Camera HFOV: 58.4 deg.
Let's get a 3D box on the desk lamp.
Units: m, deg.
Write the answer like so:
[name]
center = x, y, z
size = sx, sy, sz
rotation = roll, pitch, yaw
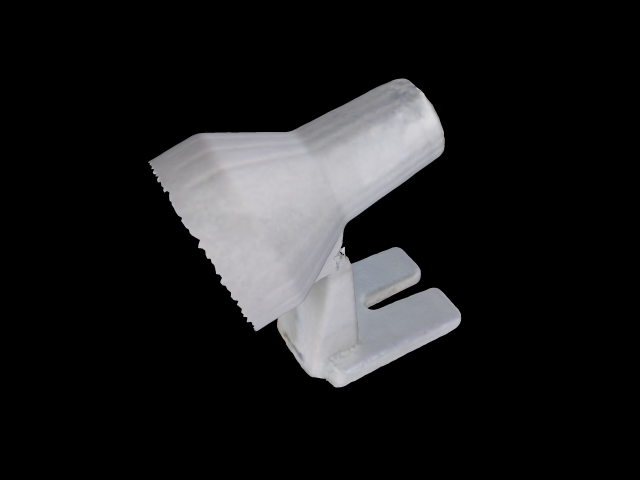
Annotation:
[desk lamp]
center = 0.004, 0.001, 0.400
size = 0.203, 0.214, 0.117
rotation = -22, 48, -21
